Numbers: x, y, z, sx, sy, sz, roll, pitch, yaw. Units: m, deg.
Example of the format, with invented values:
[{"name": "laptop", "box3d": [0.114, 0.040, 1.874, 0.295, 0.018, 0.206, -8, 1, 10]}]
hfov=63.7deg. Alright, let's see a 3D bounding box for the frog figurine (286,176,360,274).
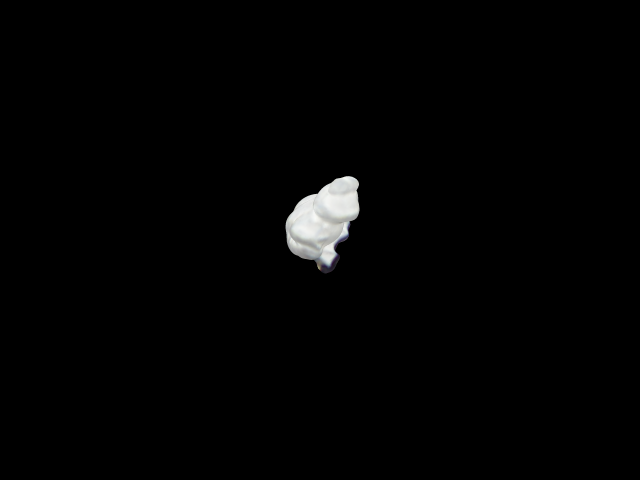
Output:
[{"name": "frog figurine", "box3d": [0.003, -0.043, 0.850, 0.124, 0.139, 0.155, 33, -31, 23]}]
